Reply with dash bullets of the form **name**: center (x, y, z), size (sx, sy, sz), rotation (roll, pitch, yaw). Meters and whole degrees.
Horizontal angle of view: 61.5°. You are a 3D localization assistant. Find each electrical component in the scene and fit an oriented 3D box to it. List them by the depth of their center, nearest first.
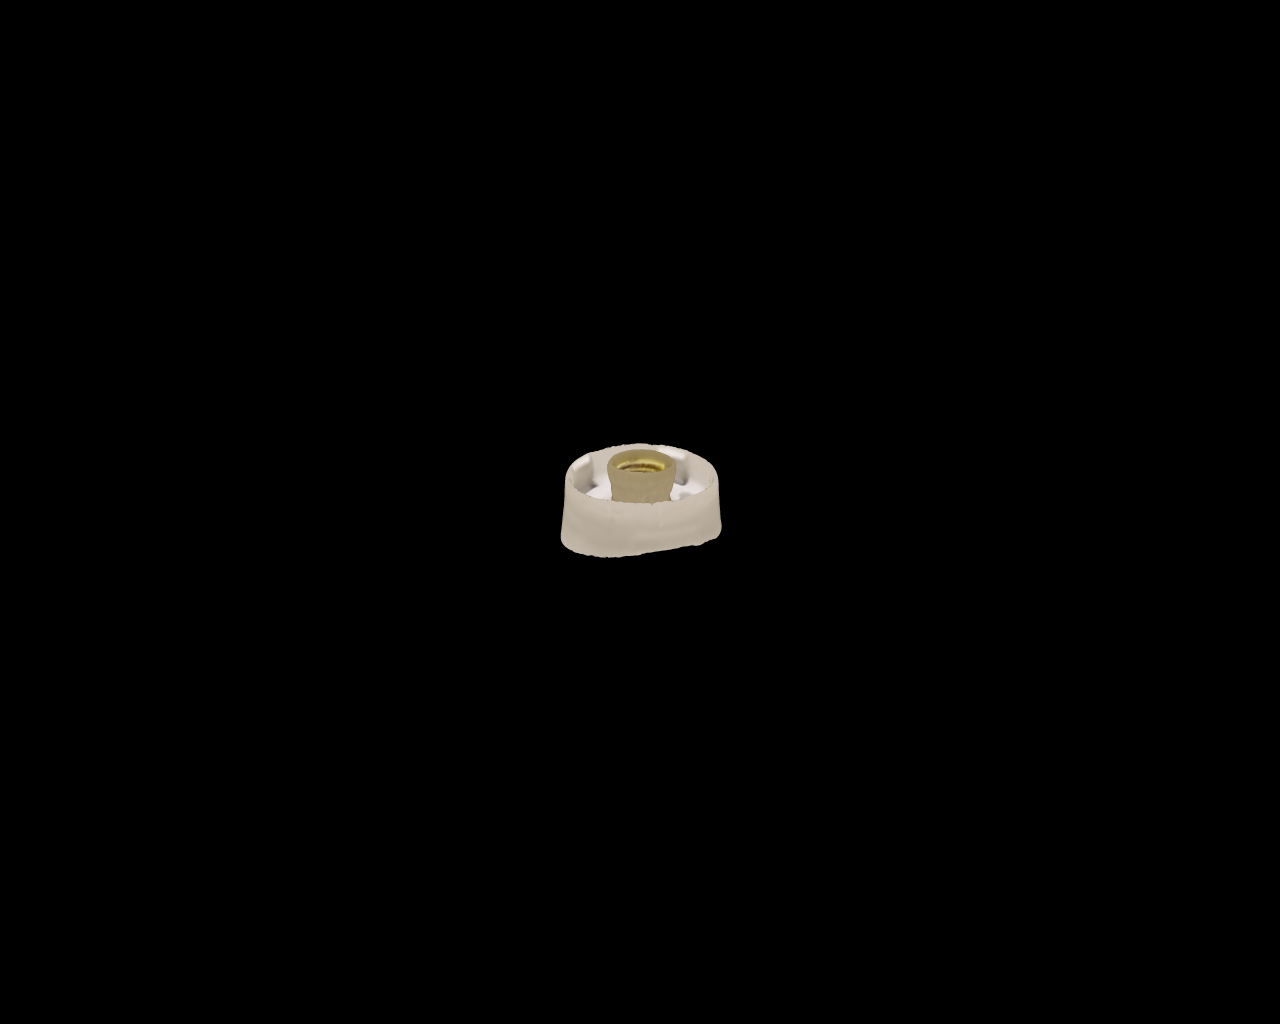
- **electrical component**: center (0.001, -0.003, 0.650), size (0.099, 0.064, 0.099), rotation (0, 26, 0)
